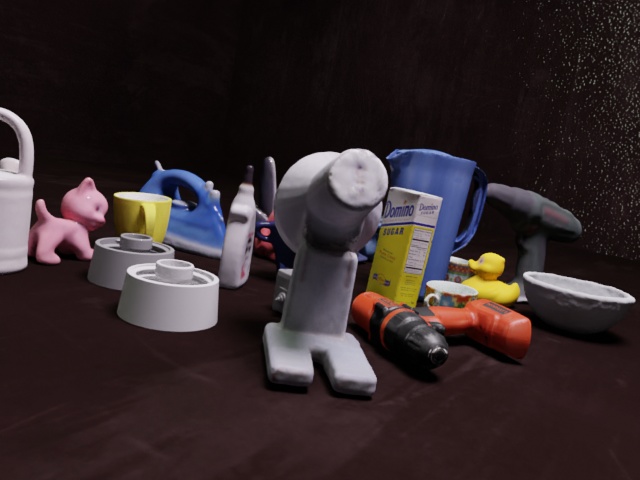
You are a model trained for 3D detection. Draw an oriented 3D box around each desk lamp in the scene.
[{"bbox_3d":[0.011,0.015,0.575,0.118,0.213,0.203,8,8,-10],"label":"desk lamp"}]

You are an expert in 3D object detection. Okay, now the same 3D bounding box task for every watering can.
[{"bbox_3d":[-0.404,-0.065,0.695,0.101,0.194,0.172,4,10,-33],"label":"watering can"}]

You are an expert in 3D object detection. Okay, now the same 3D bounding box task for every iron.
[{"bbox_3d":[-0.243,-0.061,1.050,0.257,0.141,0.119,16,10,37],"label":"iron"}]

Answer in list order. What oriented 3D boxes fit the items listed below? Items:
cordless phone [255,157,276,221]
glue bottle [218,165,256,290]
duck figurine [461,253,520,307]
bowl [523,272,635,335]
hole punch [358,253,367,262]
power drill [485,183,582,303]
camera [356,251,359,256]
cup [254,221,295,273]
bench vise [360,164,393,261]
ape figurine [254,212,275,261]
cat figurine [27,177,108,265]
[{"bbox_3d":[-0.112,-0.080,1.188,0.094,0.185,0.147,8,8,-15],"label":"cordless phone"},{"bbox_3d":[-0.113,-0.021,0.815,0.037,0.173,0.078,10,8,1],"label":"glue bottle"},{"bbox_3d":[0.305,0.067,1.019,0.104,0.086,0.078,14,9,30],"label":"duck figurine"},{"bbox_3d":[0.400,0.106,0.907,0.167,0.075,0.167,10,8,-1],"label":"bowl"},{"bbox_3d":[0.042,-0.003,1.177,0.100,0.091,0.109,15,10,32],"label":"hole punch"},{"bbox_3d":[0.380,0.010,1.070,0.230,0.208,0.075,6,9,-24],"label":"power drill"},{"bbox_3d":[0.010,0.004,1.052,0.143,0.101,0.137,12,8,16],"label":"camera"},{"bbox_3d":[-0.050,0.019,0.893,0.118,0.095,0.091,8,8,-12],"label":"cup"},{"bbox_3d":[0.192,-0.054,1.250,0.208,0.220,0.121,4,10,-33],"label":"bench vise"},{"bbox_3d":[-0.084,-0.011,1.076,0.075,0.092,0.078,17,11,42],"label":"ape figurine"},{"bbox_3d":[-0.350,-0.032,0.807,0.067,0.118,0.128,13,9,23],"label":"cat figurine"}]
